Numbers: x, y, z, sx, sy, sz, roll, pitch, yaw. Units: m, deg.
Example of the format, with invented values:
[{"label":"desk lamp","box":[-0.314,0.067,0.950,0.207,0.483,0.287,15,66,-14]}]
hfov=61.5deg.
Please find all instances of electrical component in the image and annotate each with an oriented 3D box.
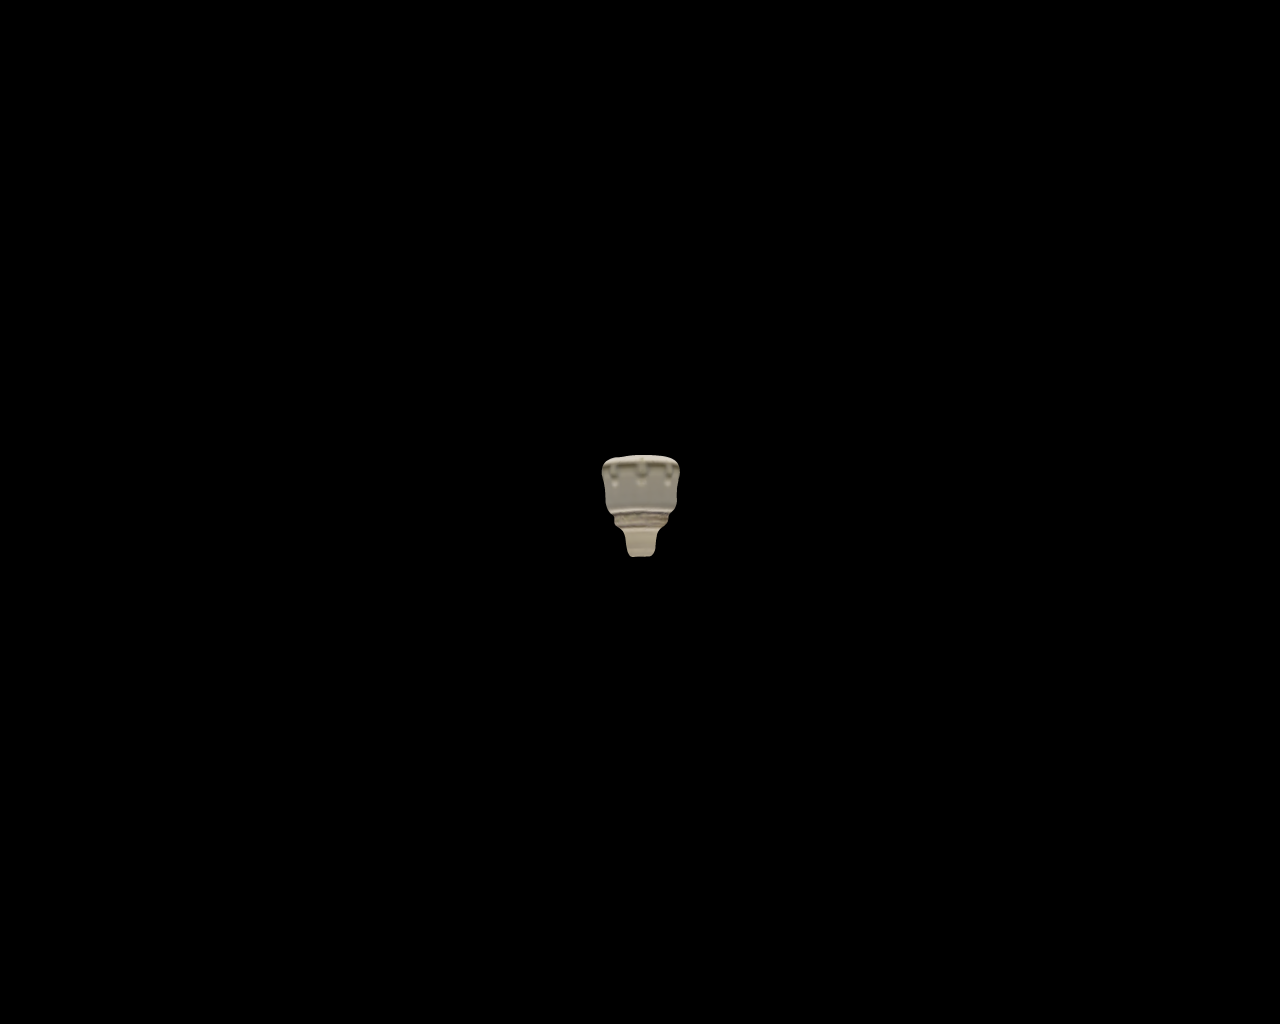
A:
[{"label":"electrical component","box":[0.001,-0.003,0.650,0.048,0.062,0.048,0,-2,0]}]
